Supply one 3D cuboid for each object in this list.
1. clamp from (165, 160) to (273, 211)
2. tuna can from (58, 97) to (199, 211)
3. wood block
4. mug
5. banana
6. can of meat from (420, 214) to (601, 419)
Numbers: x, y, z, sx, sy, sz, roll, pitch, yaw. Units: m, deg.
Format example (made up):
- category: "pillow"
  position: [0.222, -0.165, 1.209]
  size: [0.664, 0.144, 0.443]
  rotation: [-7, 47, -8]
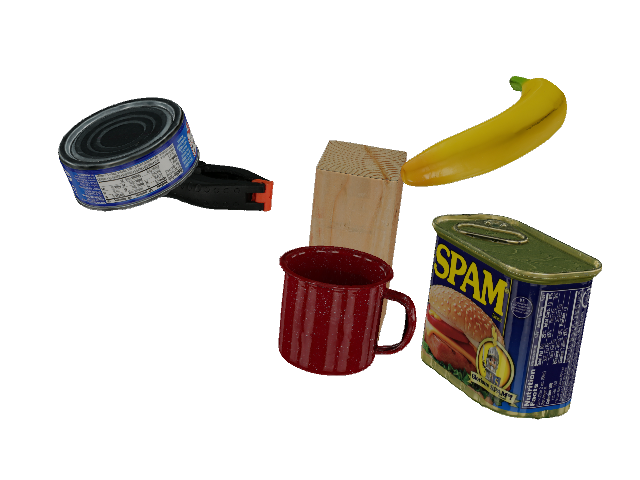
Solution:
- category: "clamp"
  position: [-0.129, -0.053, 0.986]
  size: [0.172, 0.039, 0.120]
  rotation: [12, 26, 29]
- category: "tuna can"
  position: [-0.123, -0.057, 0.685]
  size: [0.086, 0.034, 0.086]
  rotation: [-12, 34, 8]
- category: "wood block"
  position: [0.036, 0.005, 1.192]
  size: [0.090, 0.206, 0.090]
  rotation: [10, 27, 8]
- category: "mug"
  position: [0.020, 0.060, 0.871]
  size: [0.117, 0.081, 0.093]
  rotation: [10, 19, 11]
- category: "banana"
  position: [0.136, -0.082, 0.795]
  size: [0.070, 0.037, 0.197]
  rotation: [-5, 21, 40]
- category: "can of meat"
  position: [0.099, 0.040, 0.585]
  size: [0.057, 0.084, 0.102]
  rotation: [-3, 19, -26]
